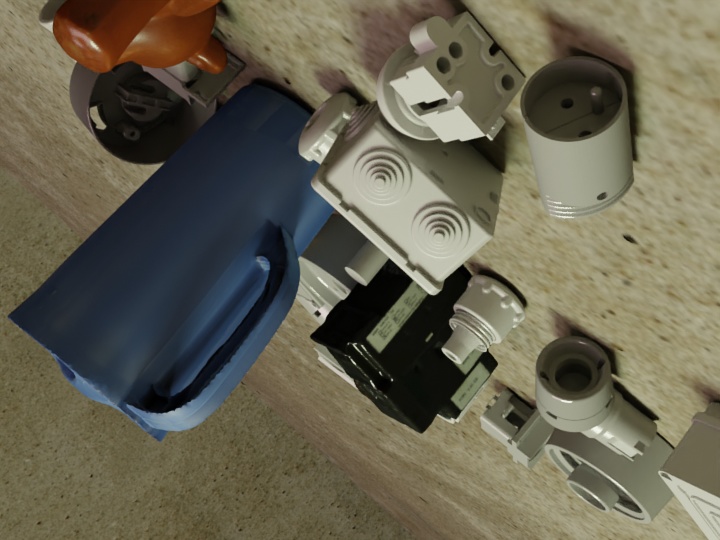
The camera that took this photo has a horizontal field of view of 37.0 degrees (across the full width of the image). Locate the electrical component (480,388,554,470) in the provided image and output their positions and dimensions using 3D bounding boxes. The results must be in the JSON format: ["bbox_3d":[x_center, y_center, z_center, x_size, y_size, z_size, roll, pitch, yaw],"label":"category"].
[{"bbox_3d":[0.147,0.145,0.999,0.064,0.042,0.081,38,167,22],"label":"electrical component"}]

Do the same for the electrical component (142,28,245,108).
[{"bbox_3d":[-0.125,-0.156,0.744,0.081,0.042,0.063,36,163,12],"label":"electrical component"}]

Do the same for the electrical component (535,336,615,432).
[{"bbox_3d":[0.148,0.077,0.742,0.055,0.055,0.047,33,162,28],"label":"electrical component"}]

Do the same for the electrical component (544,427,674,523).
[{"bbox_3d":[0.196,0.155,0.847,0.108,0.060,0.108,37,167,10],"label":"electrical component"}]

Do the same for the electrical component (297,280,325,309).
[{"bbox_3d":[-0.057,-0.023,0.954,0.062,0.061,0.096,25,160,48],"label":"electrical component"}]

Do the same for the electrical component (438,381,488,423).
[{"bbox_3d":[0.084,0.104,0.999,0.050,0.055,0.089,36,166,15],"label":"electrical component"}]

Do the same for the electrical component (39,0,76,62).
[{"bbox_3d":[-0.228,-0.198,0.882,0.045,0.045,0.055,26,162,45],"label":"electrical component"}]

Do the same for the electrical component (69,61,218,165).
[{"bbox_3d":[-0.167,-0.133,0.817,0.064,0.099,0.099,38,169,34],"label":"electrical component"}]

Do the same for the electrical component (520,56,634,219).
[{"bbox_3d":[0.097,-0.051,0.473,0.043,0.043,0.081,32,165,29],"label":"electrical component"}]

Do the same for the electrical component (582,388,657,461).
[{"bbox_3d":[0.187,0.111,0.781,0.046,0.040,0.040,35,167,-3],"label":"electrical component"}]

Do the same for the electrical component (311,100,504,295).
[{"bbox_3d":[0.030,-0.048,0.574,0.100,0.048,0.099,42,-153,-11],"label":"electrical component"}]

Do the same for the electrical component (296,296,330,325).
[{"bbox_3d":[-0.032,0.022,1.054,0.047,0.055,0.055,44,167,-2],"label":"electrical component"}]

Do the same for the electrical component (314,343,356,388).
[{"bbox_3d":[0.019,0.102,1.154,0.121,0.063,0.078,36,166,16],"label":"electrical component"}]

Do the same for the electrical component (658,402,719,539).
[{"bbox_3d":[0.249,0.142,0.668,0.078,0.057,0.113,22,158,53],"label":"electrical component"}]

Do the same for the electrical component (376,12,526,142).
[{"bbox_3d":[0.039,-0.088,0.511,0.066,0.048,0.055,44,159,-21],"label":"electrical component"}]

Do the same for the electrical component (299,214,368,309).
[{"bbox_3d":[0.000,0.000,0.874,0.108,0.060,0.108,37,167,10],"label":"electrical component"}]

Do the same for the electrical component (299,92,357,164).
[{"bbox_3d":[-0.004,-0.077,0.670,0.062,0.048,0.048,36,168,-16],"label":"electrical component"}]

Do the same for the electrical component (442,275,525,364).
[{"bbox_3d":[0.084,0.038,0.766,0.048,0.062,0.048,38,167,10],"label":"electrical component"}]
